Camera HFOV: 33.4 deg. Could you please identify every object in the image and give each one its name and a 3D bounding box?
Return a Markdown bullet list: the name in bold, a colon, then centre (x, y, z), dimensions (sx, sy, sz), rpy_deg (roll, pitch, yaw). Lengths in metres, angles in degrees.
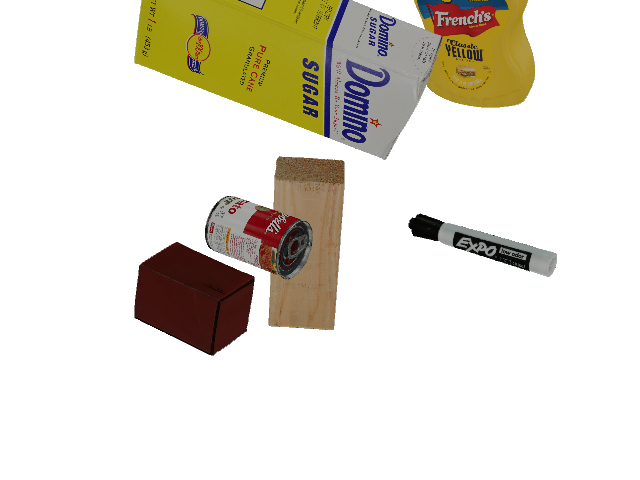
- **marker**: centre (0.123, 0.002, 0.826), dimensions (0.121, 0.020, 0.020), rpy_deg (18, 9, 29)
- **mustard bottle**: centre (0.125, -0.198, 0.885), dimensions (0.096, 0.058, 0.191), rpy_deg (15, -34, 25)
- **soup can**: centre (-0.069, -0.004, 1.187), dimensions (0.102, 0.068, 0.068), rpy_deg (20, 9, 28)
- **sugar box**: centre (-0.023, -0.117, 0.659), dimensions (0.176, 0.048, 0.093), rpy_deg (23, -29, -1)
- **foam brick**: centre (-0.100, 0.045, 0.839), dimensions (0.078, 0.051, 0.052), rpy_deg (24, 30, 22)
- **wood block**: centre (-0.019, 0.003, 1.399), dimensions (0.090, 0.206, 0.091), rpy_deg (3, 24, -1)
